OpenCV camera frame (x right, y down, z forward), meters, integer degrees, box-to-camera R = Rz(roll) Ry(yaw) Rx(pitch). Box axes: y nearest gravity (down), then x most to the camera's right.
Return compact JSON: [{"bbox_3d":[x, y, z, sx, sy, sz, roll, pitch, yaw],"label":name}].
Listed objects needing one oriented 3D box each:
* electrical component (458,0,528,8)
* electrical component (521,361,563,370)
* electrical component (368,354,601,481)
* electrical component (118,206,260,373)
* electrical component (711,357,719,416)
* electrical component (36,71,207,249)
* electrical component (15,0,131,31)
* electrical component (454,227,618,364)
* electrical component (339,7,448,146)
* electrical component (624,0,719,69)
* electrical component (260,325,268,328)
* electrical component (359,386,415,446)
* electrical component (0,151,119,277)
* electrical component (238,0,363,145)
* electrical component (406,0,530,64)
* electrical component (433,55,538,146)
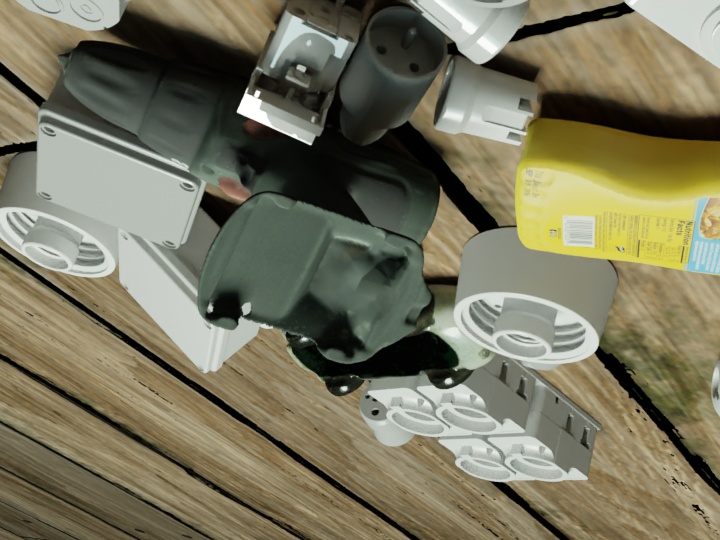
[{"bbox_3d":[0.057,-0.147,0.452,0.055,0.047,0.055,14,153,7],"label":"electrical component"},{"bbox_3d":[0.138,0.059,0.809,0.035,0.035,0.061,21,156,-6],"label":"electrical component"},{"bbox_3d":[0.107,0.123,0.918,0.105,0.060,0.186,-11,142,44],"label":"electrical component"},{"bbox_3d":[-0.125,0.008,0.801,0.108,0.056,0.108,46,155,10],"label":"electrical component"},{"bbox_3d":[0.282,0.083,0.757,0.062,0.048,0.048,6,152,7],"label":"electrical component"},{"bbox_3d":[-0.152,-0.074,0.705,0.109,0.056,0.108,22,153,-8],"label":"electrical component"},{"bbox_3d":[-0.143,-0.163,0.536,0.080,0.051,0.080,14,153,7],"label":"electrical component"},{"bbox_3d":[0.115,0.025,0.728,0.108,0.060,0.108,14,153,7],"label":"electrical component"},{"bbox_3d":[0.012,-0.099,0.574,0.043,0.043,0.081,22,153,-8],"label":"electrical component"},{"bbox_3d":[0.144,-0.118,0.400,0.100,0.099,0.048,28,139,-19],"label":"electrical component"},{"bbox_3d":[-0.056,0.012,0.824,0.077,0.044,0.079,-7,144,40],"label":"electrical component"},{"bbox_3d":[0.027,0.134,1.004,0.045,0.045,0.055,6,150,23],"label":"electrical component"},{"bbox_3d":[-0.228,-0.034,0.821,0.108,0.060,0.108,14,153,7],"label":"electrical component"},{"bbox_3d":[-0.029,-0.108,0.551,0.042,0.081,0.063,22,124,-10],"label":"electrical component"},{"bbox_3d":[0.050,-0.126,0.506,0.046,0.040,0.040,34,150,-17],"label":"electrical component"},{"bbox_3d":[0.066,-0.088,0.568,0.046,0.040,0.040,15,154,-5],"label":"electrical component"}]
